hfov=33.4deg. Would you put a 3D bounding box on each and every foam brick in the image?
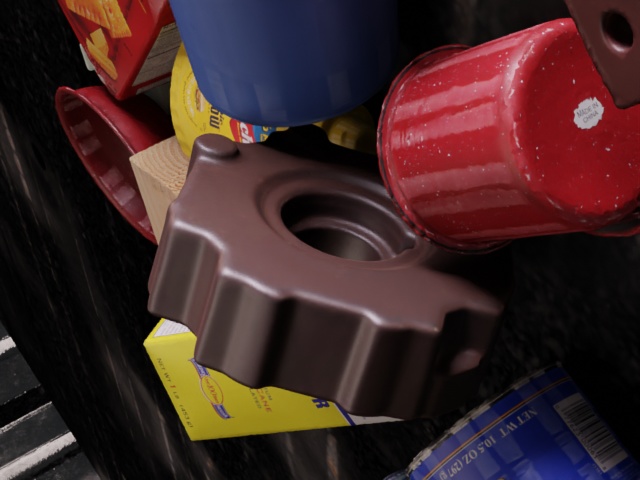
[{"bbox_3d":[0.126,-0.082,0.341,0.053,0.051,0.078,63,158,-3],"label":"foam brick"}]

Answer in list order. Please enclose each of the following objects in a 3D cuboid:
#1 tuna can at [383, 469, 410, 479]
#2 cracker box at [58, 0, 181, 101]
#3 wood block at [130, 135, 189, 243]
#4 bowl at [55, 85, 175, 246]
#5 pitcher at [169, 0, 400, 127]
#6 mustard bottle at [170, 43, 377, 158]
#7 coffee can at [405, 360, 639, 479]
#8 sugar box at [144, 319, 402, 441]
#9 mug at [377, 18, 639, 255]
[{"bbox_3d":[0.073,0.204,0.746,0.086,0.086,0.034,62,157,0],"label":"tuna can"},{"bbox_3d":[-0.138,-0.210,0.747,0.164,0.072,0.214,61,158,1],"label":"cracker box"},{"bbox_3d":[-0.062,0.020,0.822,0.090,0.090,0.206,33,145,49],"label":"wood block"},{"bbox_3d":[-0.153,-0.073,0.900,0.162,0.055,0.162,44,158,22],"label":"bowl"},{"bbox_3d":[-0.022,-0.168,0.470,0.149,0.145,0.243,-76,-18,-44],"label":"pitcher"},{"bbox_3d":[-0.026,-0.078,0.660,0.192,0.058,0.096,26,113,51],"label":"mustard bottle"},{"bbox_3d":[0.125,0.148,0.543,0.140,0.102,0.103,54,157,20],"label":"coffee can"},{"bbox_3d":[-0.027,0.088,0.750,0.176,0.048,0.093,-10,116,28],"label":"sugar box"},{"bbox_3d":[0.092,-0.036,0.439,0.117,0.093,0.082,36,161,-21],"label":"mug"}]
